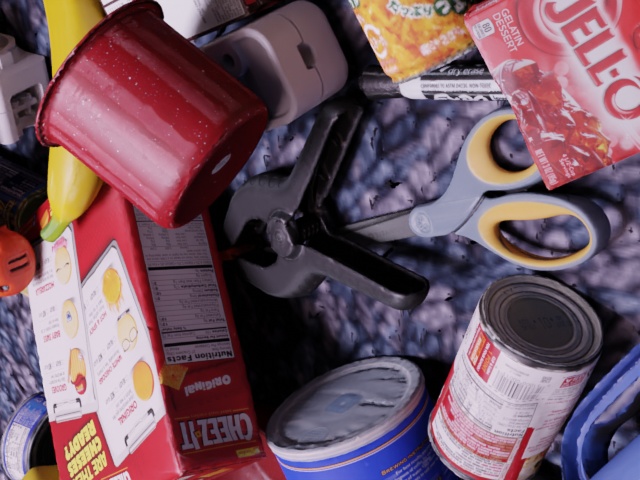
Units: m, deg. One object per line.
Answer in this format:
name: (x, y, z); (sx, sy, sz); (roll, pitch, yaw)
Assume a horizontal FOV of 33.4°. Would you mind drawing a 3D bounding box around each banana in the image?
banana: (-0.151, -0.099, 0.642); (0.070, 0.037, 0.198); (-3, 85, 37)

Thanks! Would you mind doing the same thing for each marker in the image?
marker: (0.070, -0.079, 0.533); (0.121, 0.020, 0.020); (7, 122, 38)

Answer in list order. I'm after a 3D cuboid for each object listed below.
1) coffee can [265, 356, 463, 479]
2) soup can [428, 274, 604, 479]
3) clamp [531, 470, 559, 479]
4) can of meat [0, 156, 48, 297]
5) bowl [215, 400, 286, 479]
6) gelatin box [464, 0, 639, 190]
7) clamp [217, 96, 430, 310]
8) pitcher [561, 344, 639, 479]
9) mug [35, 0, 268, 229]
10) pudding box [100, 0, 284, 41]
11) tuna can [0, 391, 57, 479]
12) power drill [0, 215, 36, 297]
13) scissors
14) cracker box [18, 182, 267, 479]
coffee can: (0.040, 0.158, 0.661); (0.103, 0.102, 0.140); (-7, 113, 44)
soup can: (0.104, 0.077, 0.575); (0.068, 0.068, 0.102); (33, 134, 20)
clamp: (0.183, 0.178, 0.598); (0.210, 0.036, 0.164); (-23, 100, 45)
can of meat: (-0.239, -0.012, 0.823); (0.084, 0.057, 0.102); (23, 132, 24)
bowl: (-0.037, 0.172, 0.773); (0.162, 0.055, 0.162); (22, 131, 29)
gelatin box: (0.115, -0.077, 0.467); (0.073, 0.030, 0.089); (-24, 103, 22)
clamp: (-0.004, 0.001, 0.629); (0.172, 0.039, 0.120); (-33, 76, 55)
pitcher: (0.198, 0.098, 0.454); (0.149, 0.144, 0.243); (38, 124, 10)
mug: (-0.081, -0.057, 0.548); (0.081, 0.093, 0.117); (39, 168, 7)
pudding box: (-0.083, -0.157, 0.600); (0.114, 0.039, 0.090); (-11, 109, 43)
tuna can: (-0.232, 0.175, 0.923); (0.034, 0.086, 0.086); (12, 125, 33)
power drill: (-0.288, -0.046, 0.740); (0.185, 0.057, 0.187); (-2, 109, 30)
scissors: (0.062, -0.029, 0.578); (0.202, 0.016, 0.096); (9, 118, 43)
cracker box: (-0.123, 0.061, 0.700); (0.164, 0.071, 0.214); (-33, 67, 48)
